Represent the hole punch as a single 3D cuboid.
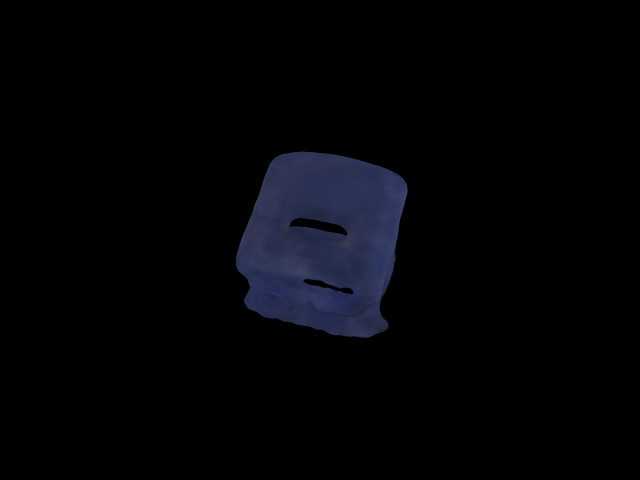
[{"bbox_3d":[0.004,0.001,0.400,0.108,0.091,0.101,11,43,13],"label":"hole punch"}]
